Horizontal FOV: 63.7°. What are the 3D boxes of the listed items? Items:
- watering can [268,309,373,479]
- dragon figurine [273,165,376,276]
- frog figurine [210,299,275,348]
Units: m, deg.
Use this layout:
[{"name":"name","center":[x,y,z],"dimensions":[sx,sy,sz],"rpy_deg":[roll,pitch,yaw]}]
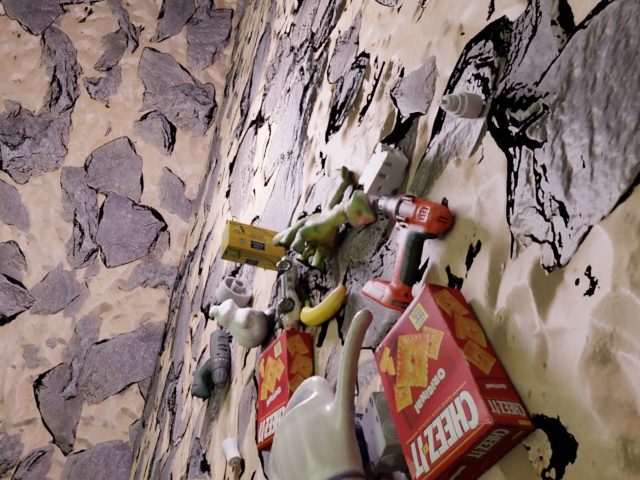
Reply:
[{"name":"watering can","center":[0.011,0.288,0.756],"dimensions":[0.342,0.103,0.229],"rpy_deg":[-60,31,23]},{"name":"dragon figurine","center":[0.004,-0.060,1.189],"dimensions":[0.244,0.121,0.412],"rpy_deg":[-58,25,-5]},{"name":"frog figurine","center":[-0.216,0.222,1.379],"dimensions":[0.135,0.159,0.125],"rpy_deg":[-34,46,57]}]
